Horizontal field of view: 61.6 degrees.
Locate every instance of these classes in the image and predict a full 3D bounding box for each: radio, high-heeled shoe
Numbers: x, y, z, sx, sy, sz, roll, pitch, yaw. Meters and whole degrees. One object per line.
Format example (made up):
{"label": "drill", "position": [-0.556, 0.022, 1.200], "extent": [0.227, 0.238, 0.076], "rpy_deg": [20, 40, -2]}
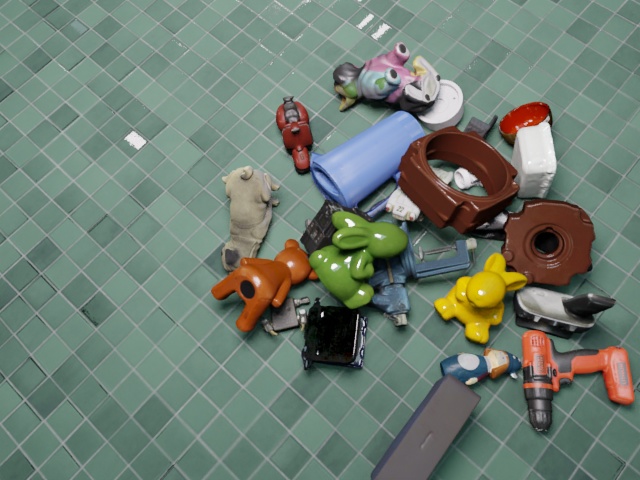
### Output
{"label": "radio", "position": [0.183, 0.352, 0.952], "extent": [0.073, 0.131, 0.229], "rpy_deg": [37, 76, 15]}
{"label": "high-heeled shoe", "position": [0.418, 0.004, 1.096], "extent": [0.145, 0.086, 0.249], "rpy_deg": [-38, 67, -8]}

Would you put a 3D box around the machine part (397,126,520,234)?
{"label": "machine part", "position": [0.273, -0.124, 1.060], "extent": [0.201, 0.087, 0.201], "rpy_deg": [-26, 65, -29]}

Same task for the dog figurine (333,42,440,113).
{"label": "dog figurine", "position": [0.135, -0.341, 1.206], "extent": [0.191, 0.219, 0.108], "rpy_deg": [27, 72, -29]}

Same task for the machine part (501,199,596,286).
{"label": "machine part", "position": [0.439, 0.005, 1.039], "extent": [0.180, 0.056, 0.179], "rpy_deg": [3, 101, 18]}

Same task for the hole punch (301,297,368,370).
{"label": "hole punch", "position": [0.033, 0.190, 1.054], "extent": [0.116, 0.092, 0.142], "rpy_deg": [1, 73, 24]}

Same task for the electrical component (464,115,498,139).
{"label": "electrical component", "position": [0.345, -0.234, 1.190], "extent": [0.048, 0.074, 0.119], "rpy_deg": [31, 79, 13]}

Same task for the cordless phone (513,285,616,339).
{"label": "cordless phone", "position": [0.447, 0.119, 0.995], "extent": [0.147, 0.184, 0.088], "rpy_deg": [15, 76, 8]}

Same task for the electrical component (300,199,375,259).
{"label": "electrical component", "position": [0.031, -0.005, 1.073], "extent": [0.134, 0.115, 0.058], "rpy_deg": [-58, 42, 23]}

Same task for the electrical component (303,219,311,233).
{"label": "electrical component", "position": [-0.002, -0.003, 1.152], "extent": [0.063, 0.021, 0.094], "rpy_deg": [-12, 74, -1]}

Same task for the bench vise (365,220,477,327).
{"label": "bench vise", "position": [0.194, 0.053, 1.065], "extent": [0.241, 0.128, 0.224], "rpy_deg": [-13, 60, 11]}

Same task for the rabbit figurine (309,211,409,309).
{"label": "rabbit figurine", "position": [0.074, 0.015, 0.994], "extent": [0.170, 0.159, 0.121], "rpy_deg": [-35, 30, 18]}

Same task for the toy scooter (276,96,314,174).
{"label": "toy scooter", "position": [-0.056, -0.249, 1.188], "extent": [0.075, 0.135, 0.184], "rpy_deg": [-14, 68, 0]}

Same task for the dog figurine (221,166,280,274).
{"label": "dog figurine", "position": [-0.156, -0.036, 1.101], "extent": [0.121, 0.172, 0.190], "rpy_deg": [2, 62, 16]}

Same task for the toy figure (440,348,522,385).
{"label": "toy figure", "position": [0.310, 0.241, 1.024], "extent": [0.155, 0.057, 0.064], "rpy_deg": [-10, 71, 0]}

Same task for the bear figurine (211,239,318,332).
{"label": "bear figurine", "position": [-0.099, 0.079, 1.079], "extent": [0.120, 0.196, 0.132], "rpy_deg": [49, 121, 9]}

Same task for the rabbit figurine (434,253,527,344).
{"label": "rabbit figurine", "position": [0.313, 0.107, 1.014], "extent": [0.162, 0.173, 0.122], "rpy_deg": [-39, 69, -6]}

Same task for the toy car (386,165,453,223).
{"label": "toy car", "position": [0.211, -0.098, 1.122], "extent": [0.074, 0.056, 0.202], "rpy_deg": [25, 42, 27]}

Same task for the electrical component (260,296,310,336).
{"label": "electrical component", "position": [-0.069, 0.155, 1.086], "extent": [0.102, 0.045, 0.078], "rpy_deg": [-7, 71, 1]}
